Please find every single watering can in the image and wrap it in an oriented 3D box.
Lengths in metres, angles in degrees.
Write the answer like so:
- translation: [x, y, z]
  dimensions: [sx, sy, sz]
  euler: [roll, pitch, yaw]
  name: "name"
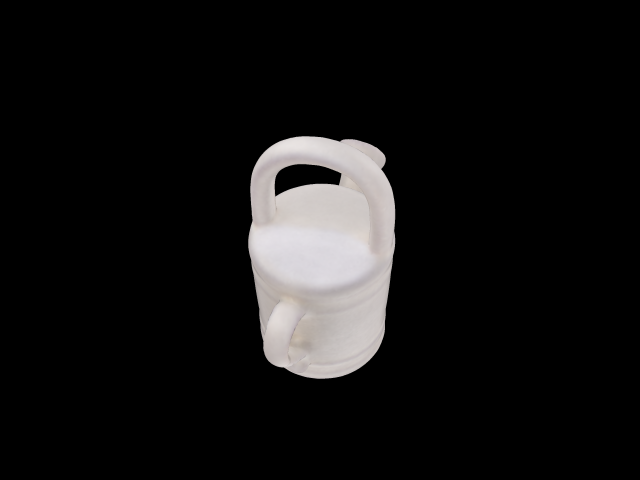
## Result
- translation: [0.002, 0.001, 0.400]
  dimensions: [0.101, 0.194, 0.173]
  euler: [-1, 49, -1]
  name: "watering can"
